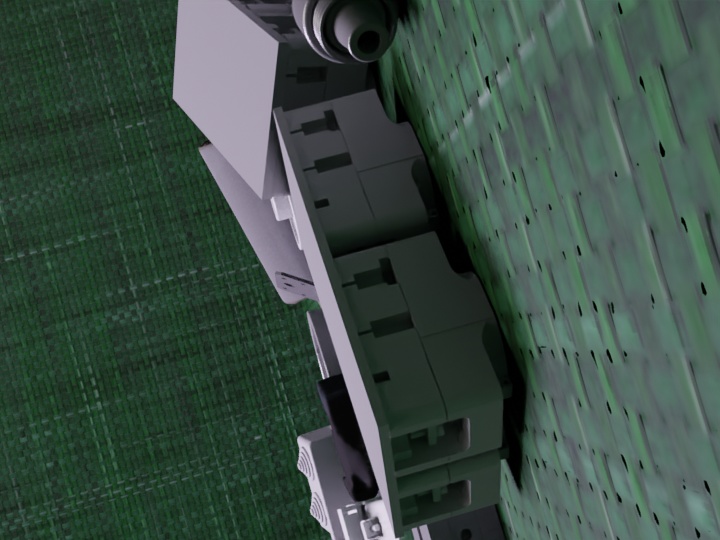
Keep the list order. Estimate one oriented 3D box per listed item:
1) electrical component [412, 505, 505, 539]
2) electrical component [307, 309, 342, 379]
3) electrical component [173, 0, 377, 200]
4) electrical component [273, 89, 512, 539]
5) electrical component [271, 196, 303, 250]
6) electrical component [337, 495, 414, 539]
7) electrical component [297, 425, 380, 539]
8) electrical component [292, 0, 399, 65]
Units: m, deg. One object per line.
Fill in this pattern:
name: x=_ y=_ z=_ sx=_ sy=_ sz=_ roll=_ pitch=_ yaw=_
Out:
electrical component: x=0.052 y=0.137 z=0.596 sx=0.064 sy=0.042 sz=0.081 roll=132 pitch=122 yaw=-79
electrical component: x=0.004 y=0.074 z=0.799 sx=0.108 sy=0.060 sz=0.108 roll=164 pitch=90 yaw=-85
electrical component: x=-0.053 y=-0.115 z=0.625 sx=0.150 sy=0.062 sz=0.089 roll=47 pitch=136 yaw=48
electrical component: x=0.016 y=0.015 z=0.514 sx=0.105 sy=0.060 sz=0.186 roll=82 pitch=171 yaw=-52
electrical component: x=-0.047 y=-0.069 z=0.917 sx=0.108 sy=0.060 sz=0.108 roll=165 pitch=90 yaw=-85
electrical component: x=0.039 y=0.232 z=0.829 sx=0.063 sy=0.079 sz=0.121 roll=-30 pitch=74 yaw=54
electrical component: x=0.001 y=0.170 z=0.908 sx=0.048 sy=0.100 sz=0.099 roll=-179 pitch=74 yaw=-71
electrical component: x=-0.004 y=-0.108 z=0.459 sx=0.062 sy=0.043 sz=0.043 roll=-115 pitch=11 yaw=-54
